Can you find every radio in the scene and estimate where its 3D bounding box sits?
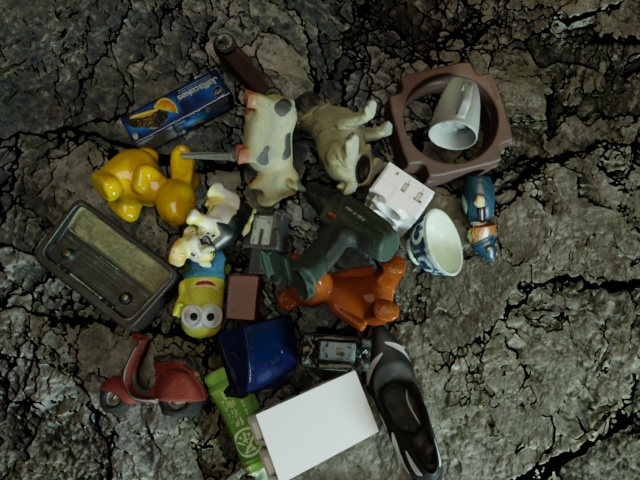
[{"bbox_3d":[-0.366,0.048,0.935,0.230,0.073,0.131,35,77,9],"label":"radio"}]

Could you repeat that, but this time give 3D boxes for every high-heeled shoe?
[{"bbox_3d":[0.132,0.257,0.871,0.086,0.145,0.248,-17,82,-4],"label":"high-heeled shoe"}]

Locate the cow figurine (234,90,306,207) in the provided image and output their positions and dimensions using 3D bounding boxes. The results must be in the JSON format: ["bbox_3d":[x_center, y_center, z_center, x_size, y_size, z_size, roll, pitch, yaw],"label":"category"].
[{"bbox_3d":[-0.082,-0.153,0.935,0.127,0.085,0.194,6,105,-13],"label":"cow figurine"}]

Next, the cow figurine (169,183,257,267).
[{"bbox_3d":[-0.178,-0.011,0.897,0.098,0.068,0.167,29,57,-2],"label":"cow figurine"}]

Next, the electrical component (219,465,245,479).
[{"bbox_3d":[-0.145,0.423,0.901,0.094,0.021,0.063,-40,82,-6],"label":"electrical component"}]

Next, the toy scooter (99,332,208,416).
[{"bbox_3d":[-0.278,0.226,0.911,0.184,0.075,0.135,3,76,3],"label":"toy scooter"}]

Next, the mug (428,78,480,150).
[{"bbox_3d":[0.230,-0.223,0.897,0.081,0.109,0.107,11,67,8],"label":"mug"}]

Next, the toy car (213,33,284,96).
[{"bbox_3d":[-0.125,-0.299,0.997,0.053,0.089,0.202,-41,83,-12],"label":"toy car"}]

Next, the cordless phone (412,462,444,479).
[{"bbox_3d":[0.130,0.440,0.882,0.147,0.088,0.184,16,69,3],"label":"cordless phone"}]

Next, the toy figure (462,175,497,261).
[{"bbox_3d":[0.289,-0.038,0.966,0.064,0.058,0.154,-6,92,-44],"label":"toy figure"}]

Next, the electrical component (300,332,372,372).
[{"bbox_3d":[0.026,0.184,0.889,0.115,0.134,0.058,3,80,-2],"label":"electrical component"}]

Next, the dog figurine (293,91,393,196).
[{"bbox_3d":[0.010,-0.173,0.958,0.191,0.121,0.172,13,68,33],"label":"dog figurine"}]

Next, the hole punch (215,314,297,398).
[{"bbox_3d":[-0.094,0.186,0.885,0.092,0.142,0.116,-33,73,38],"label":"hole punch"}]

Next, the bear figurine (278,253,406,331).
[{"bbox_3d":[0.032,0.077,0.915,0.196,0.132,0.120,18,64,-3],"label":"bear figurine"}]

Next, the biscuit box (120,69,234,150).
[{"bbox_3d":[-0.261,-0.238,1.000,0.203,0.059,0.063,-29,81,-6],"label":"biscuit box"}]

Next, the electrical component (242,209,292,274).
[{"bbox_3d":[-0.096,0.004,0.954,0.075,0.047,0.119,0,78,20],"label":"electrical component"}]

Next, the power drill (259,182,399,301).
[{"bbox_3d":[-0.002,-0.003,0.895,0.232,0.085,0.207,29,49,34],"label":"power drill"}]

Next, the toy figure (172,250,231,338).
[{"bbox_3d":[-0.199,0.079,0.935,0.082,0.089,0.180,-6,71,11],"label":"toy figure"}]

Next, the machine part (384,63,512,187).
[{"bbox_3d":[0.229,-0.208,0.987,0.201,0.087,0.201,-14,79,-3],"label":"machine part"}]

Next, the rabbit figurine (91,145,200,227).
[{"bbox_3d":[-0.280,-0.086,0.946,0.173,0.121,0.162,30,57,24],"label":"rabbit figurine"}]
